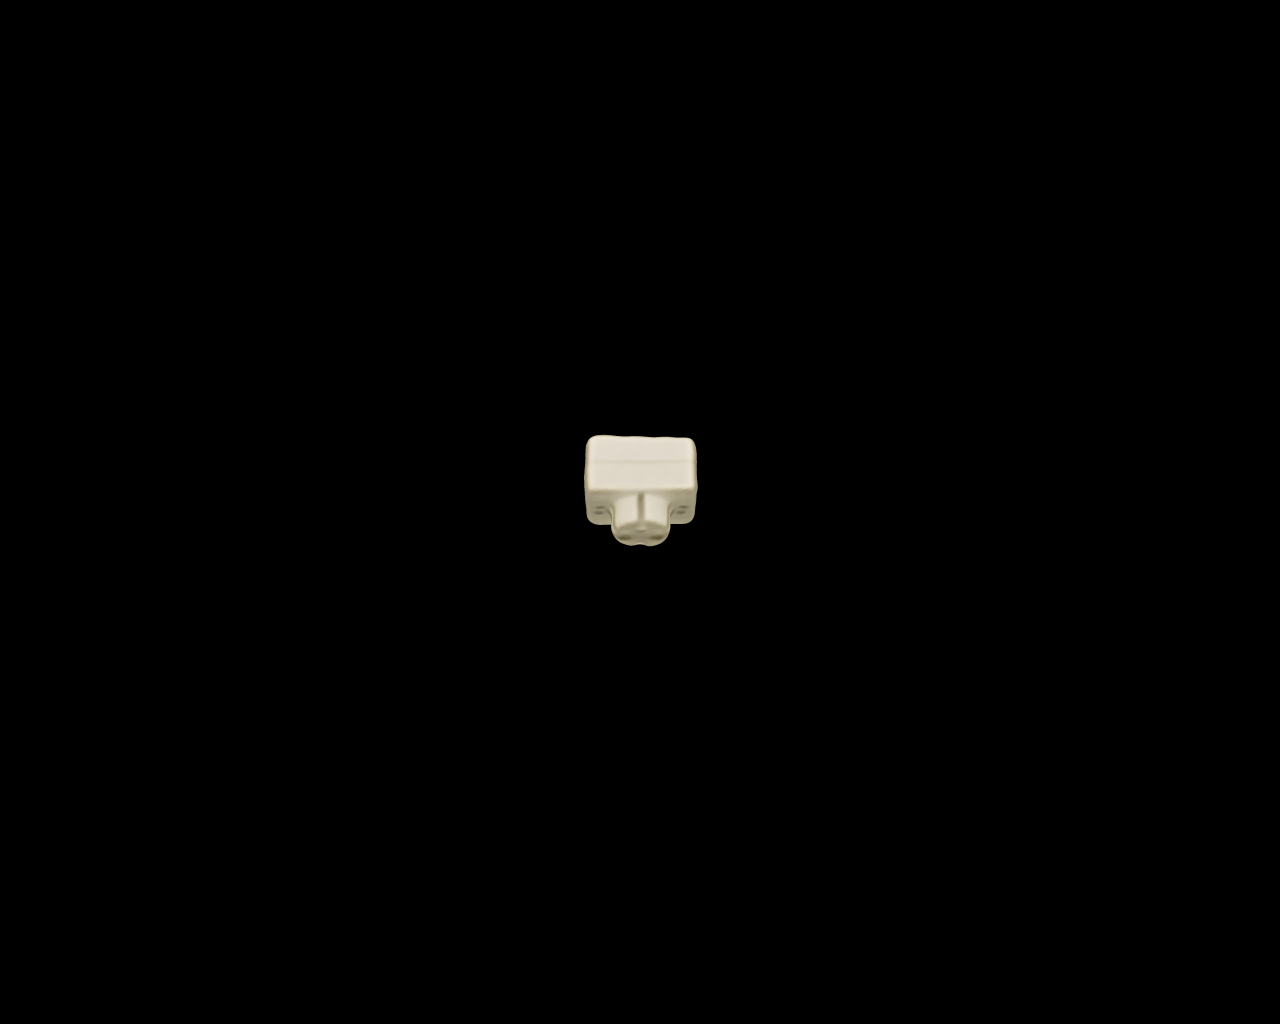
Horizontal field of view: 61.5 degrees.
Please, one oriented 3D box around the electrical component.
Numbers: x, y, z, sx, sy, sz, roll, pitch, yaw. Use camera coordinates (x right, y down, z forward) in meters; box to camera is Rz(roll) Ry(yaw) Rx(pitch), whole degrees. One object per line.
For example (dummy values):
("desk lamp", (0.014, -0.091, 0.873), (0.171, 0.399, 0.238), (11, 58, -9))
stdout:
("electrical component", (0.001, -0.003, 0.650), (0.066, 0.077, 0.047), (0, -28, 0))
